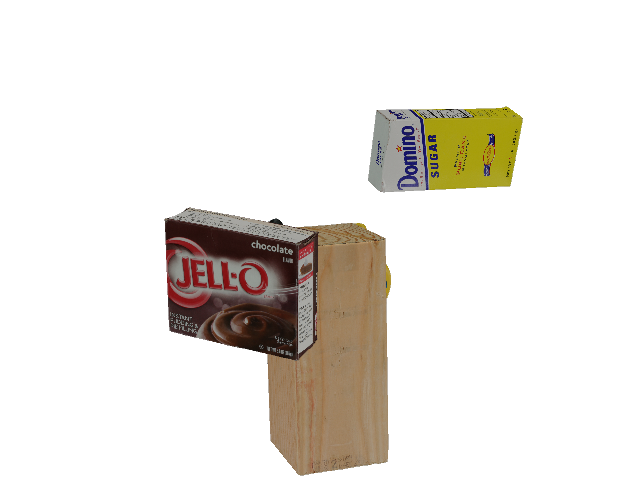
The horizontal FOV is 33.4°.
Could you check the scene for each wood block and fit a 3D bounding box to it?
[{"bbox_3d":[0.005,0.095,0.971,0.090,0.206,0.091,-5,12,-18],"label":"wood block"}]

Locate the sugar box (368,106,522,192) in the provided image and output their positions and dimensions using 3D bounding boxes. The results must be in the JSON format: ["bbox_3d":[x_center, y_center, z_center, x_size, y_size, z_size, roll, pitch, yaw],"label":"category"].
[{"bbox_3d":[0.149,-0.109,1.273,0.176,0.093,0.048,-5,27,-21],"label":"sugar box"}]

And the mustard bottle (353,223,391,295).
[{"bbox_3d":[0.044,0.068,1.388,0.096,0.192,0.058,-4,25,-17],"label":"mustard bottle"}]

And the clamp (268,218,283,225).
[{"bbox_3d":[-0.114,0.023,1.242,0.120,0.039,0.171,-7,37,22],"label":"clamp"}]

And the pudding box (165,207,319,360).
[{"bbox_3d":[-0.057,0.030,0.775,0.114,0.090,0.039,9,23,23],"label":"pudding box"}]
